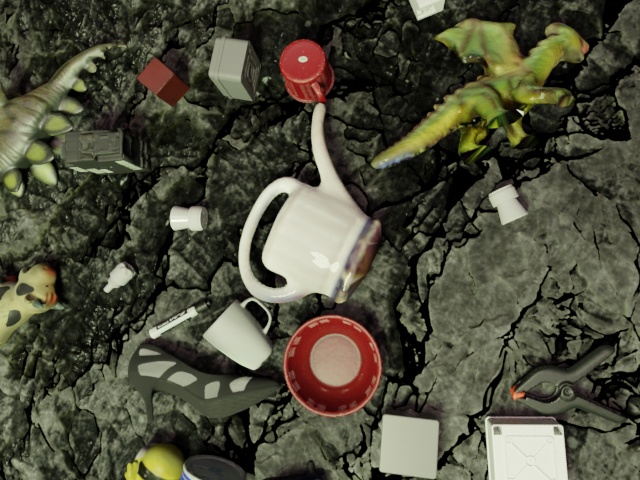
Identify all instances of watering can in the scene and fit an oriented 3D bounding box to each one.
[{"bbox_3d":[0.003,-0.043,0.864,0.225,0.103,0.348,26,88,8],"label":"watering can"}]

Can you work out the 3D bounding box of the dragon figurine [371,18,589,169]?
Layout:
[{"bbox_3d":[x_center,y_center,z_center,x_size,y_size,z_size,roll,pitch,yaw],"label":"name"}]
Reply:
[{"bbox_3d":[0.266,-0.269,0.879,0.410,0.120,0.247,-12,65,4],"label":"dragon figurine"}]
